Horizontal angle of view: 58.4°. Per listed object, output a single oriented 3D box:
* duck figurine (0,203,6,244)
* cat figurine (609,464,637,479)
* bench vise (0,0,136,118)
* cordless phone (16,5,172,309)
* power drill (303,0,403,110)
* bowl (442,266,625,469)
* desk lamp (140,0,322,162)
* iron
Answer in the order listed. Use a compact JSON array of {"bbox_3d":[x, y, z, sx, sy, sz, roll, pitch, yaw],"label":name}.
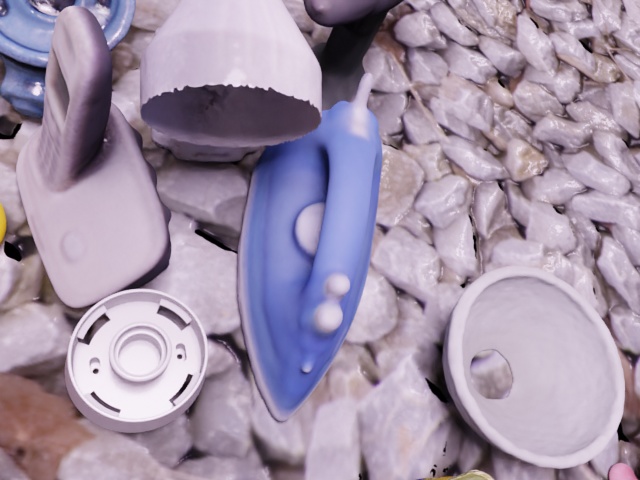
[{"bbox_3d":[-0.273,-0.017,0.384,0.105,0.086,0.077,-11,71,-24],"label":"duck figurine"},{"bbox_3d":[0.307,0.220,0.474,0.067,0.117,0.128,11,64,-15],"label":"cat figurine"},{"bbox_3d":[-0.202,-0.227,0.427,0.122,0.219,0.207,-1,68,-20],"label":"bench vise"},{"bbox_3d":[-0.152,-0.047,0.385,0.094,0.185,0.147,-21,76,-26],"label":"cordless phone"},{"bbox_3d":[0.031,-0.194,0.504,0.075,0.208,0.230,36,60,-2],"label":"power drill"},{"bbox_3d":[0.170,0.111,0.497,0.168,0.074,0.167,8,65,-17],"label":"bowl"},{"bbox_3d":[-0.077,-0.142,0.438,0.118,0.213,0.203,1,67,-19],"label":"desk lamp"},{"bbox_3d":[0.004,0.002,0.446,0.119,0.141,0.258,13,64,-14],"label":"iron"}]
